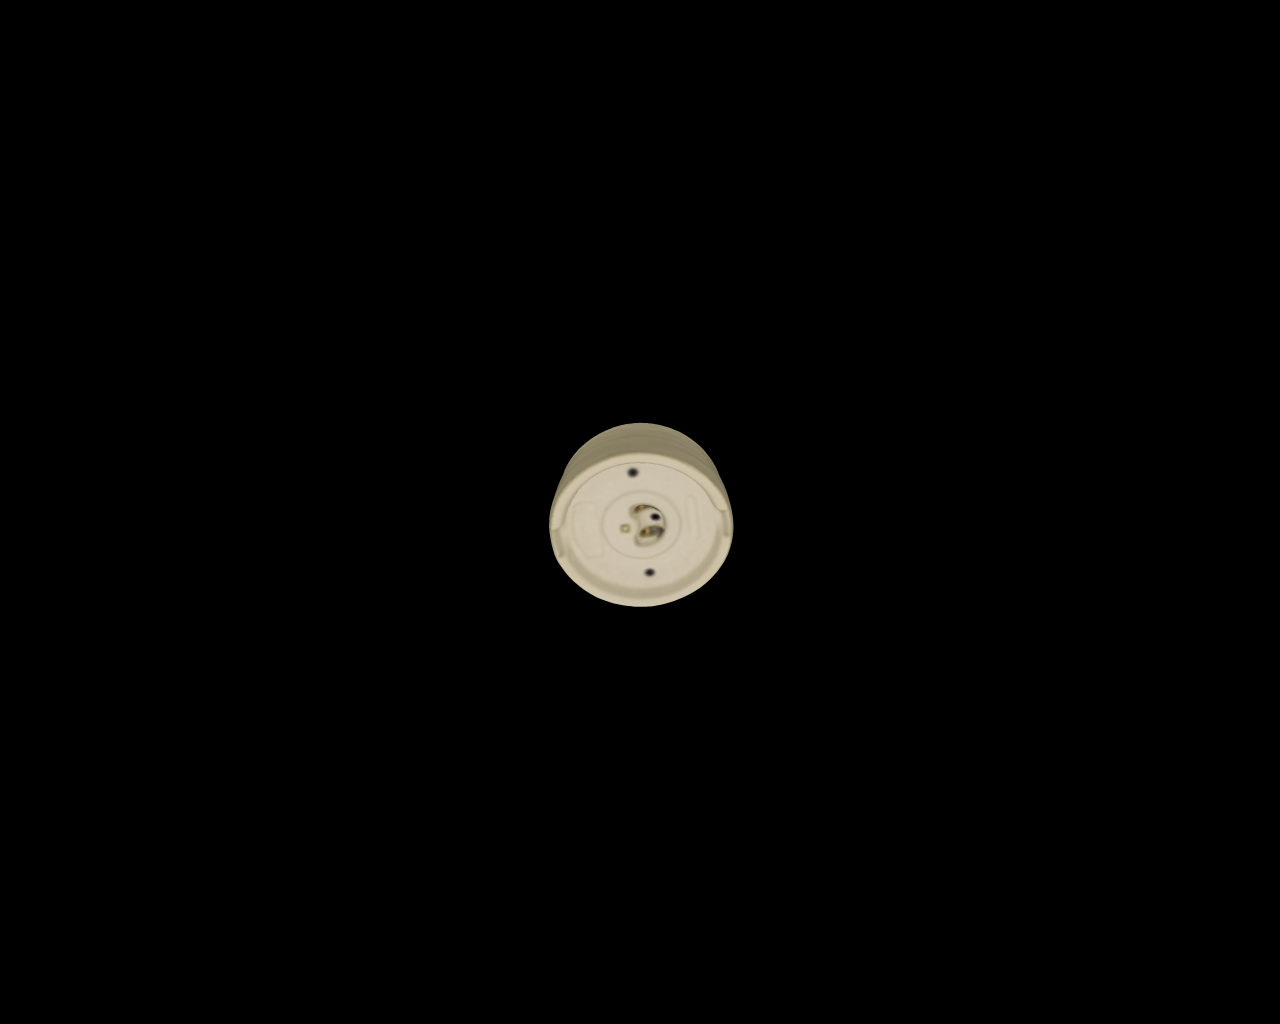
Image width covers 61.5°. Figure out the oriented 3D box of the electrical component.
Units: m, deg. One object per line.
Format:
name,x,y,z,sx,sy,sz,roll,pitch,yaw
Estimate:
electrical component,0.001,-0.003,0.650,0.108,0.108,0.060,0,31,0
